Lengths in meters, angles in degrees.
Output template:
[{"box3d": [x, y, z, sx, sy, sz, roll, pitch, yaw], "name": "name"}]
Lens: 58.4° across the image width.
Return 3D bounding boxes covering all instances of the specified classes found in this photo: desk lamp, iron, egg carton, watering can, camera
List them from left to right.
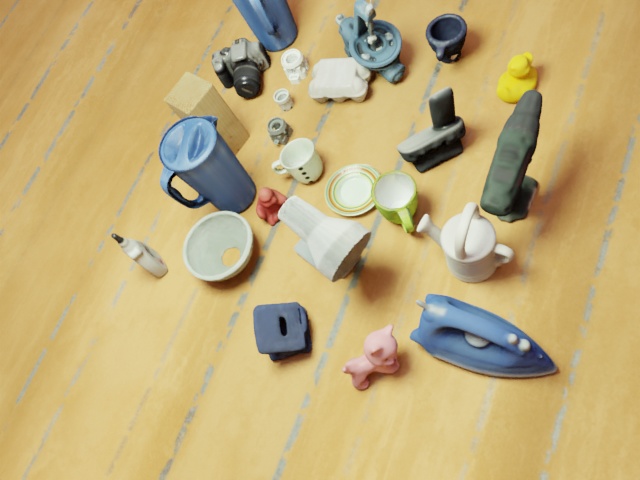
[{"box3d": [-0.207, -0.437, 1.470, 0.143, 0.101, 0.137, -12, 63, 14], "name": "camera"}, {"box3d": [0.010, 0.004, 1.126, 0.202, 0.214, 0.118, 35, 81, 29], "name": "desk lamp"}, {"box3d": [0.048, -0.382, 1.374, 0.150, 0.069, 0.107, 3, 67, 20], "name": "egg carton"}, {"box3d": [0.264, 0.000, 1.051, 0.172, 0.194, 0.101, -3, 65, 18], "name": "watering can"}, {"box3d": [0.284, 0.165, 0.999, 0.257, 0.142, 0.119, 17, 73, 25], "name": "iron"}]

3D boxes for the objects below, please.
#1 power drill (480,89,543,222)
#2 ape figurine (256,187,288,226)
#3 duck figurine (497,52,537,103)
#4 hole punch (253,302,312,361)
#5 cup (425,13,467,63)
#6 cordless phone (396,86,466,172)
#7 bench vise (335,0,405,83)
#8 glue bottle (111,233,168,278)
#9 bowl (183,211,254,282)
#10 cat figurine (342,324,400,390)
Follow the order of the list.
[{"box3d": [0.362, -0.133, 1.070, 0.075, 0.209, 0.230, 17, 73, 25], "name": "power drill"}, {"box3d": [-0.112, -0.086, 1.280, 0.077, 0.092, 0.076, -11, 63, 14], "name": "ape figurine"}, {"box3d": [0.420, -0.353, 1.222, 0.077, 0.086, 0.104, 37, 82, 29], "name": "duck figurine"}, {"box3d": [-0.075, 0.177, 1.147, 0.101, 0.091, 0.108, -17, 62, 12], "name": "hole punch"}, {"box3d": [0.288, -0.439, 1.302, 0.091, 0.095, 0.118, 9, 70, 23], "name": "cup"}, {"box3d": [0.222, -0.237, 1.180, 0.147, 0.185, 0.094, -31, 60, 4], "name": "cordless phone"}, {"box3d": [0.093, -0.472, 1.313, 0.206, 0.220, 0.121, 27, 77, 28], "name": "bench vise"}, {"box3d": [-0.411, 0.025, 1.286, 0.037, 0.173, 0.078, -43, 60, -3], "name": "glue bottle"}, {"box3d": [-0.215, 0.024, 1.276, 0.167, 0.075, 0.167, -7, 64, 16], "name": "bowl"}, {"box3d": [0.096, 0.214, 1.055, 0.128, 0.118, 0.067, -32, 60, 3], "name": "cat figurine"}]
